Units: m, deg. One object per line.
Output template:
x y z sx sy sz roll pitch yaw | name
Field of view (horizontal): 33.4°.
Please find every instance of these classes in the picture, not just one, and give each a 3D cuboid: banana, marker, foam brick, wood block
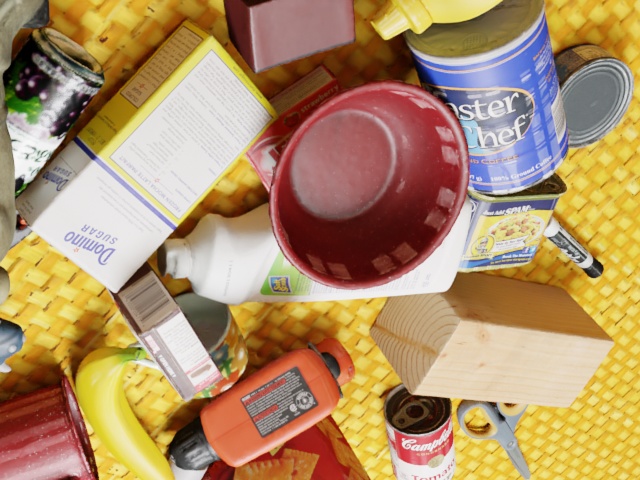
-0.166 0.147 0.889 0.037 0.070 0.198 -51 153 -34 | banana
0.245 0.008 1.038 0.020 0.020 0.121 -46 134 10 | marker
-0.022 -0.158 0.730 0.078 0.053 0.051 -21 133 -15 | foam brick
0.164 0.093 1.012 0.205 0.091 0.090 10 120 -35 | wood block

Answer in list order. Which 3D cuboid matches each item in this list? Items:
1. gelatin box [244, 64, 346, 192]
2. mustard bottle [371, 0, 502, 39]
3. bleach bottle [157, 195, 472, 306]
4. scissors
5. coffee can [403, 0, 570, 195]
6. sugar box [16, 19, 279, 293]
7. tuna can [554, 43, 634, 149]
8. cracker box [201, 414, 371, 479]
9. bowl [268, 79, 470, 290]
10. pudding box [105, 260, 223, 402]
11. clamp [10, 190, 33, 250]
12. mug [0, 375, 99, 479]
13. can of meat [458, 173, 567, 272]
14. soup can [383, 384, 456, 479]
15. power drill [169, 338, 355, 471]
-0.014 -0.079 0.812 0.089 0.030 0.073 -34 133 -2 | gelatin box
0.114 -0.206 0.736 0.191 0.096 0.058 -39 135 3 | mustard bottle
-0.006 0.001 0.862 0.250 0.068 0.103 -3 120 -24 | bleach bottle
0.220 0.209 1.189 0.096 0.016 0.201 -45 134 9 | scissors
0.129 -0.119 0.811 0.102 0.103 0.140 -30 135 -5 | coffee can
-0.118 -0.057 0.743 0.176 0.048 0.093 -45 134 -2 | sugar box
0.222 -0.123 0.909 0.086 0.034 0.086 -15 131 -19 | tuna can
-0.023 0.266 0.958 0.164 0.214 0.072 -45 135 9 | cracker box
0.028 -0.046 0.790 0.161 0.055 0.162 -10 116 -21 | bowl
-0.125 0.055 0.800 0.039 0.114 0.090 -33 135 -8 | pudding box
-0.293 0.007 0.718 0.209 0.036 0.165 -7 128 -28 | clamp
-0.224 0.173 0.841 0.081 0.117 0.093 -18 145 -10 | mug
0.154 -0.022 0.937 0.101 0.057 0.084 -4 129 -26 | can of meat
0.102 0.200 1.079 0.068 0.068 0.102 -22 134 -13 | soup can
-0.052 0.141 0.887 0.184 0.057 0.187 -33 177 -4 | power drill
